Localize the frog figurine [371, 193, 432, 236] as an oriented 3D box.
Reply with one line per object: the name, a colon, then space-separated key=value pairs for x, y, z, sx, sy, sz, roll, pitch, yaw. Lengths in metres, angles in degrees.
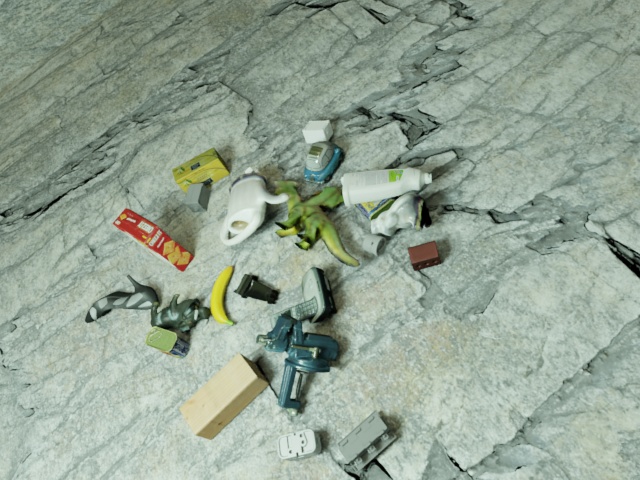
frog figurine: x=0.222 y=-0.072 z=1.463 sx=0.159 sy=0.120 sz=0.140 roll=1 pitch=28 yaw=30

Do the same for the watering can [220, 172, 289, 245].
watering can: x=-0.202 y=-0.117 z=1.593 sx=0.342 sy=0.103 sz=0.230 roll=-34 pitch=44 yaw=36

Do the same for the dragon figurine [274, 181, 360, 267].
dragon figurine: x=0.005 y=-0.078 z=1.554 sx=0.413 sy=0.119 sz=0.246 roll=26 pitch=64 yaw=27
